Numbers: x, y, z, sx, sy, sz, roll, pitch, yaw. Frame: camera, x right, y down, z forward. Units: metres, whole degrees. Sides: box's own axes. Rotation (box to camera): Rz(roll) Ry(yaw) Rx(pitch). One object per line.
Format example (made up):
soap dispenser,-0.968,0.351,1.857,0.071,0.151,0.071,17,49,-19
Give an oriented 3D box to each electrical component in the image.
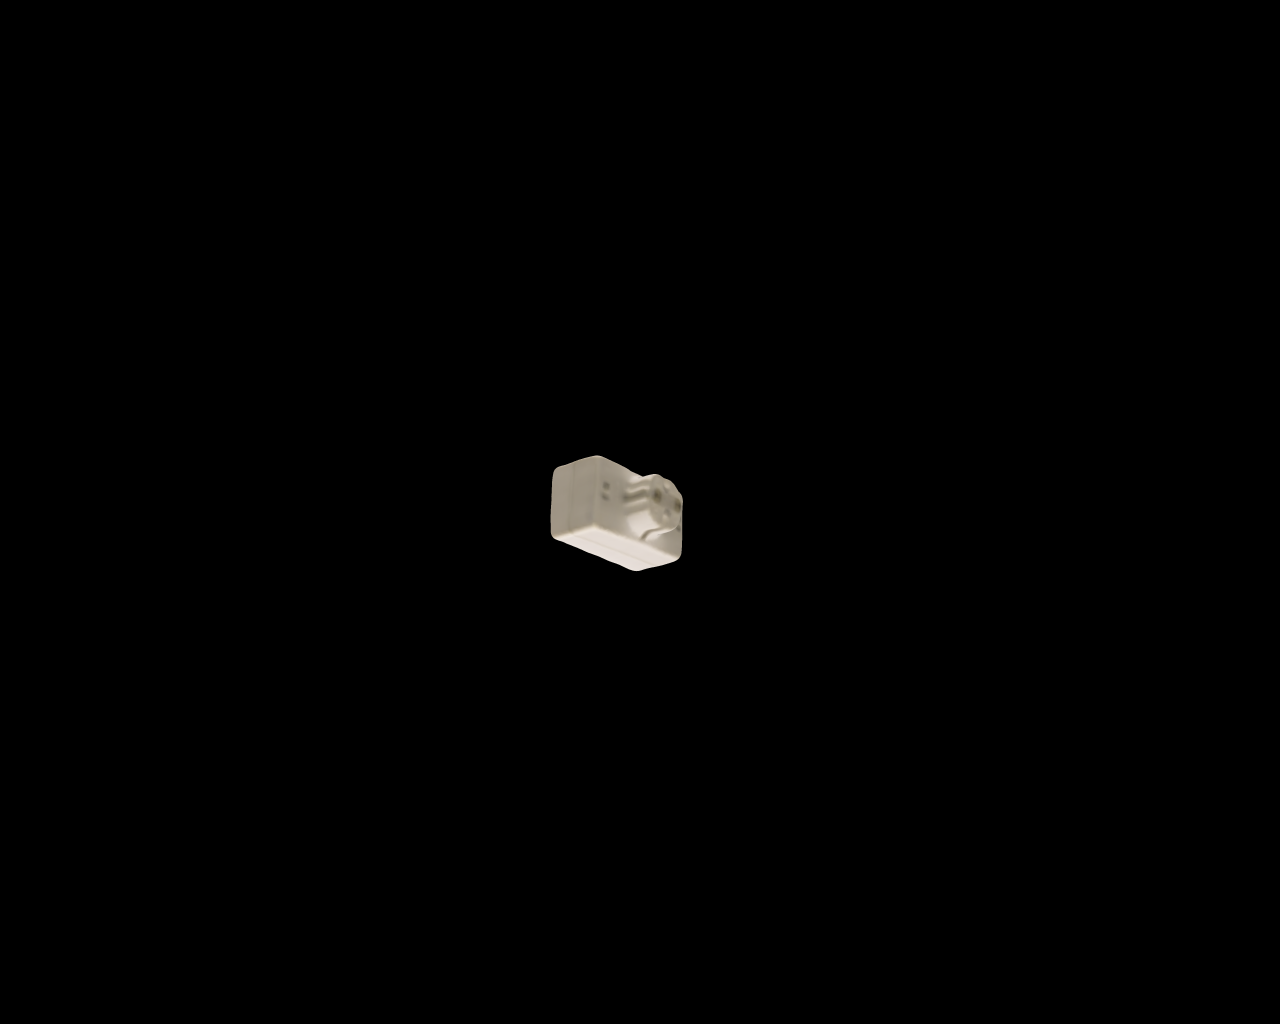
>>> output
electrical component,0.001,-0.003,0.650,0.075,0.047,0.083,-17,-27,37
